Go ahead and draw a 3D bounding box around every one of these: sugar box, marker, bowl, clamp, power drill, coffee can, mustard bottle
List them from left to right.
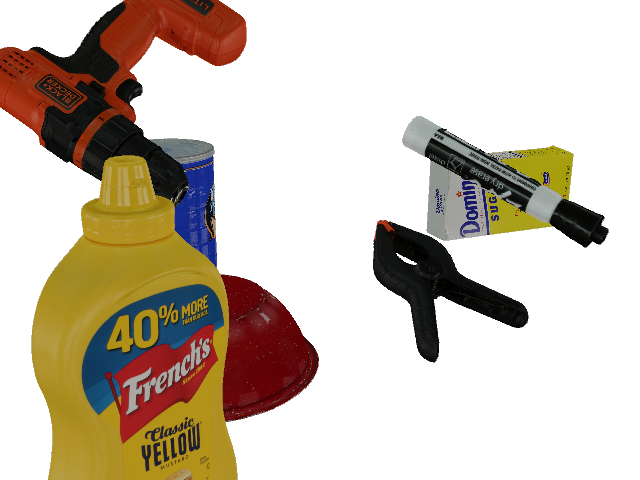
[{"bbox_3d":[-0.084,0.056,0.492,0.096,0.192,0.058,-16,22,-41],"label":"mustard bottle"},{"bbox_3d":[-0.140,-0.126,0.836,0.184,0.187,0.057,35,-35,8],"label":"power drill"},{"bbox_3d":[-0.155,-0.023,1.061,0.103,0.140,0.103,0,16,0],"label":"coffee can"},{"bbox_3d":[-0.082,0.065,0.743,0.162,0.055,0.162,-2,20,1],"label":"bowl"},{"bbox_3d":[0.113,0.040,1.008,0.120,0.039,0.171,-6,45,-27],"label":"clamp"},{"bbox_3d":[0.212,-0.056,1.258,0.176,0.093,0.048,-9,21,-26],"label":"sugar box"},{"bbox_3d":[0.098,-0.031,0.570,0.121,0.020,0.020,32,12,21],"label":"marker"}]
